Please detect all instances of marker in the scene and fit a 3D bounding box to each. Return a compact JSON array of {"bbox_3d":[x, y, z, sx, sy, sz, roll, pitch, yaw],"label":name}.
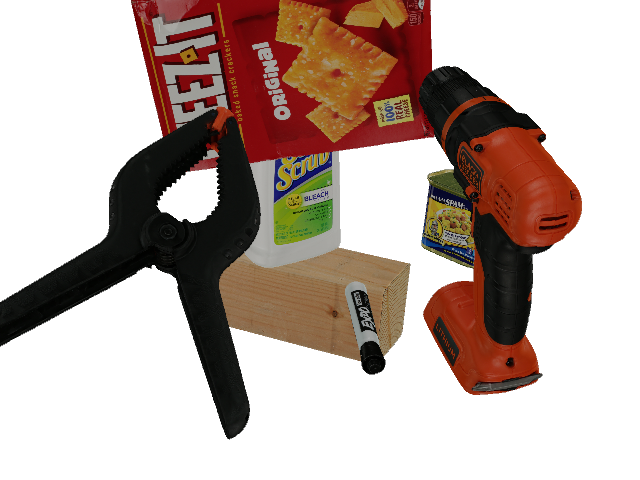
[{"bbox_3d":[0.036,0.071,0.871,0.020,0.020,0.121,0,27,-6],"label":"marker"}]

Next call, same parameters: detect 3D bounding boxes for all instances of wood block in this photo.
[{"bbox_3d":[-0.016,0.058,1.176,0.206,0.091,0.090,13,24,19],"label":"wood block"}]

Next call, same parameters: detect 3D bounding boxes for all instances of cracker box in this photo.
[{"bbox_3d":[-0.023,-0.143,0.807,0.213,0.164,0.072,-9,45,-1],"label":"cracker box"}]

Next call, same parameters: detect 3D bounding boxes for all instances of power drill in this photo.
[{"bbox_3d":[0.107,-0.006,0.717,0.057,0.188,0.184,-10,36,-11],"label":"power drill"}]

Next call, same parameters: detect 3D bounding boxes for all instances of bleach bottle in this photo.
[{"bbox_3d":[-0.033,-0.103,1.032,0.102,0.251,0.068,-15,31,-21],"label":"bleach bottle"}]

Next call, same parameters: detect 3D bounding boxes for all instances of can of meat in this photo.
[{"bbox_3d":[0.162,-0.022,1.179,0.057,0.084,0.102,-17,31,-43],"label":"can of meat"}]

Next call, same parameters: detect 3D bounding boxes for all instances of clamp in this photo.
[{"bbox_3d":[-0.085,0.011,0.648,0.164,0.209,0.036,25,-29,5],"label":"clamp"}]
